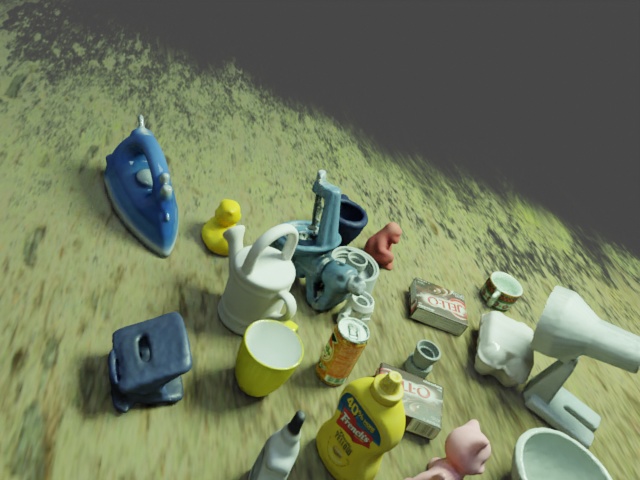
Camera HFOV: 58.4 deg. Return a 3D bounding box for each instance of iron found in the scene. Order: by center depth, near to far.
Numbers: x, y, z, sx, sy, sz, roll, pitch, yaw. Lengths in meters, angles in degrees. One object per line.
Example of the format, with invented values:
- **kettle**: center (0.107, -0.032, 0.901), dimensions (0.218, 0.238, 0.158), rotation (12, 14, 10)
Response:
- **iron**: center (-0.301, -0.104, 1.027), dimensions (0.119, 0.141, 0.257), rotation (-5, 44, -35)

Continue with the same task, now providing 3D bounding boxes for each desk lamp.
- **desk lamp**: center (0.439, 0.210, 0.986), dimensions (0.203, 0.213, 0.118), rotation (38, 37, 19)

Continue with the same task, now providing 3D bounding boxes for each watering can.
- **watering can**: center (-0.096, 0.048, 0.899), dimensions (0.172, 0.194, 0.101), rotation (31, 35, 10)

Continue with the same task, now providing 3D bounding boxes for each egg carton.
- **egg carton**: center (0.342, 0.201, 1.067), dimensions (0.107, 0.069, 0.150), rotation (26, 34, 2)

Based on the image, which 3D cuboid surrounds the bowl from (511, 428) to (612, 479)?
- **bowl**: center (0.347, 0.368, 0.843), dimensions (0.168, 0.074, 0.167), rotation (16, 35, -11)

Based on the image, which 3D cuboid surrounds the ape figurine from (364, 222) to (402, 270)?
- **ape figurine**: center (0.138, 0.004, 1.188), dimensions (0.076, 0.092, 0.078), rotation (31, 35, 10)

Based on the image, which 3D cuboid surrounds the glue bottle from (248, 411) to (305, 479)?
- **glue bottle**: center (-0.049, 0.255, 0.670), dimensions (0.037, 0.173, 0.078), rotation (21, 35, -5)

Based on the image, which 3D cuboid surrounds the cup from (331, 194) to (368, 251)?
- **cup**: center (0.039, -0.032, 1.175), dimensions (0.092, 0.095, 0.117), rotation (13, 36, -15)

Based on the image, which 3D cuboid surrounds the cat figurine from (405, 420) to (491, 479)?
- **cat figurine**: center (0.187, 0.308, 0.789), dimensions (0.128, 0.117, 0.067), rotation (-18, 52, -44)

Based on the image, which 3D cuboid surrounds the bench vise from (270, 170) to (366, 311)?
- **bench vise**: center (0.015, -0.001, 1.008), dimensions (0.207, 0.219, 0.122), rotation (31, 35, 11)

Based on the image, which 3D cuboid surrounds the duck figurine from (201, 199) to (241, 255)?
- **duck figurine**: center (-0.173, -0.031, 1.054), dimensions (0.078, 0.086, 0.104), rotation (9, 37, -21)

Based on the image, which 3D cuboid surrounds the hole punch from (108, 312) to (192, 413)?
- **hole punch**: center (-0.228, 0.159, 0.764), dimensions (0.101, 0.091, 0.108), rotation (2, 40, -29)
